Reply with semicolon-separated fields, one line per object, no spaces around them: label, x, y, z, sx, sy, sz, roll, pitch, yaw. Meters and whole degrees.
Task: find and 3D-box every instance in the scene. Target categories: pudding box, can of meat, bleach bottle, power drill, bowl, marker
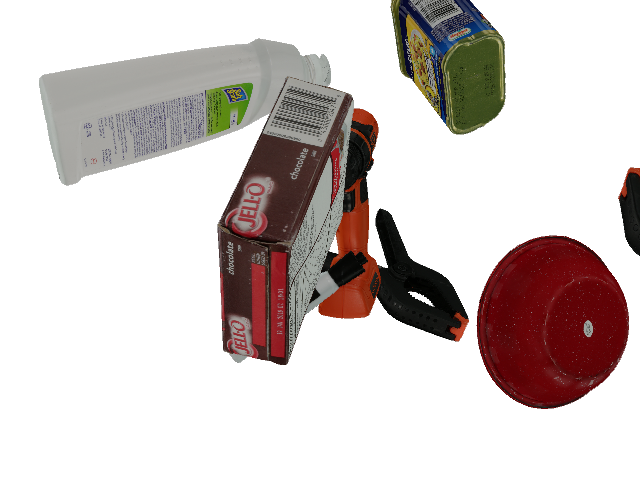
pudding box;-0.016;-0.010;0.524;0.039;0.113;0.090;15;-42;9
can of meat;0.103;-0.146;0.839;0.057;0.084;0.102;-25;-37;-7
bleach bottle;-0.113;-0.122;0.940;0.250;0.068;0.103;-13;-31;-15
power drill;0.026;-0.023;1.040;0.057;0.188;0.184;4;22;10
bowl;0.224;0.077;0.965;0.161;0.162;0.055;0;2;-24
marker;-0.017;0.047;0.775;0.121;0.020;0.020;-36;-2;3

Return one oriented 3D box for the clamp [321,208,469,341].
clamp;0.079;0.045;1.228;0.164;0.036;0.210;-18;49;-37

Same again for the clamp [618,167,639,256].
clamp;0.267;0.011;0.702;0.120;0.039;0.171;-4;45;-24
